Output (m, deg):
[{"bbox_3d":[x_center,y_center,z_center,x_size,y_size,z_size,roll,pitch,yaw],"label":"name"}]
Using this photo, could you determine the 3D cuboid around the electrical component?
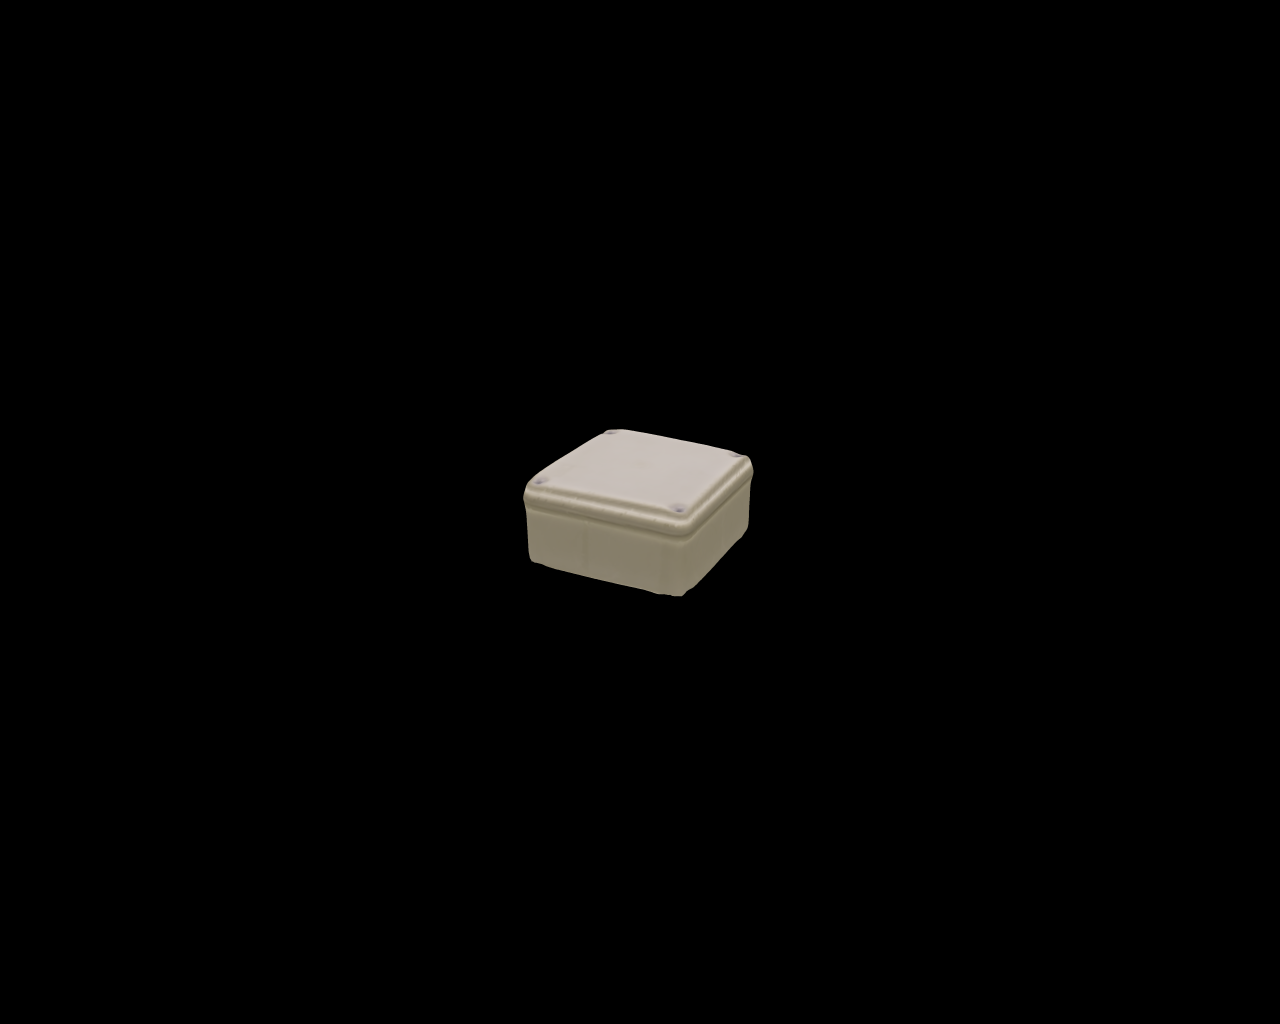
[{"bbox_3d":[0.001,-0.003,0.650,0.109,0.056,0.109,12,28,25],"label":"electrical component"}]
